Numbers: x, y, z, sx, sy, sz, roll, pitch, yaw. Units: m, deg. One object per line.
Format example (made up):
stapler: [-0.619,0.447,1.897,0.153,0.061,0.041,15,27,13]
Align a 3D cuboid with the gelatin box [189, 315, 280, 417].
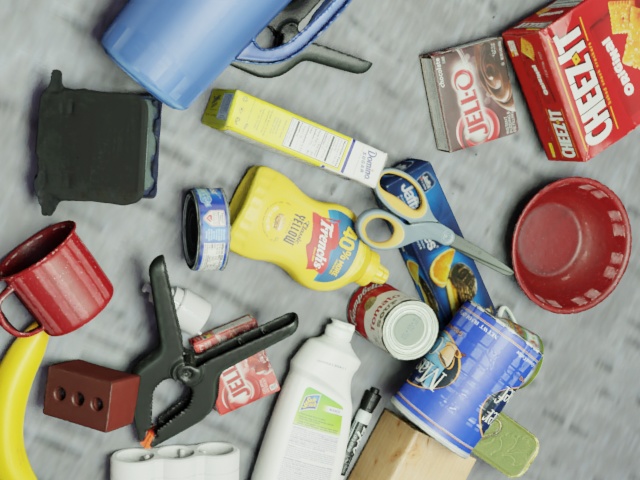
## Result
gelatin box: [-0.092,0.136,1.152,0.073,0.030,0.089,-22,105,-15]

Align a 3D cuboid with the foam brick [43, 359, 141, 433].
foam brick: [-0.230,0.156,1.075,0.078,0.051,0.053,11,95,21]

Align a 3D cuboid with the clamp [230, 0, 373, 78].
clamp: [-0.026,-0.208,1.119,0.171,0.039,0.120,-26,102,-8]

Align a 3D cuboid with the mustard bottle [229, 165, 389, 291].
mustard bottle: [-0.007,0.001,1.148,0.191,0.058,0.096,27,83,-22]

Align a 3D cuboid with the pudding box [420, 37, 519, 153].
pudding box: [0.167,-0.162,1.195,0.090,0.039,0.113,-18,103,-17]

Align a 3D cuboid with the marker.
marker: [0.039,0.225,1.221,0.020,0.020,0.121,25,89,-22]

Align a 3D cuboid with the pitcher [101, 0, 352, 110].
pitcher: [-0.087,-0.239,1.028,0.243,0.149,0.144,-49,143,5]

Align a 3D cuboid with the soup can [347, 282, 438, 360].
soup can: [0.078,0.088,1.169,0.068,0.102,0.068,-3,100,-19]

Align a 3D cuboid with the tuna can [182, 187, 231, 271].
tuna can: [-0.117,-0.011,1.091,0.033,0.086,0.086,-1,99,-19]

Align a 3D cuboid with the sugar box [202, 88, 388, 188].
sugar box: [-0.026,-0.106,1.106,0.176,0.093,0.048,18,93,-22]

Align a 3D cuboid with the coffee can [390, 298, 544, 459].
coffee can: [0.158,0.148,1.146,0.102,0.103,0.140,37,90,-21]

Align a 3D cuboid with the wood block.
wood block: [0.076,0.310,1.210,0.090,0.090,0.206,29,87,-22]

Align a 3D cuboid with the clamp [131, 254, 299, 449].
clamp: [-0.127,0.129,1.103,0.164,0.036,0.210,19,109,-14]

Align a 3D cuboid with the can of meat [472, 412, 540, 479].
can of meat: [0.190,0.221,1.240,0.102,0.084,0.057,36,85,-21]

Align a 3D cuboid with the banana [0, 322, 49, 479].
banana: [-0.305,0.180,1.081,0.069,0.037,0.198,-8,103,-38]

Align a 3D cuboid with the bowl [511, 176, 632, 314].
bowl: [0.284,0.004,1.255,0.162,0.055,0.162,-3,99,-20]

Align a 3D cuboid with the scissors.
scissors: [0.117,0.005,1.151,0.096,0.016,0.201,-47,110,-5]

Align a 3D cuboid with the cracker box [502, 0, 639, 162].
cracker box: [0.329,-0.209,1.214,0.213,0.072,0.164,-33,111,-22]

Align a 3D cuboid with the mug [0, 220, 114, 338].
mug: [-0.264,0.048,1.042,0.117,0.093,0.081,-45,116,-28]

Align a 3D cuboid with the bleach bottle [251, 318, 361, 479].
bleach bottle: [-0.007,0.211,1.180,0.102,0.068,0.251,19,89,-23]
